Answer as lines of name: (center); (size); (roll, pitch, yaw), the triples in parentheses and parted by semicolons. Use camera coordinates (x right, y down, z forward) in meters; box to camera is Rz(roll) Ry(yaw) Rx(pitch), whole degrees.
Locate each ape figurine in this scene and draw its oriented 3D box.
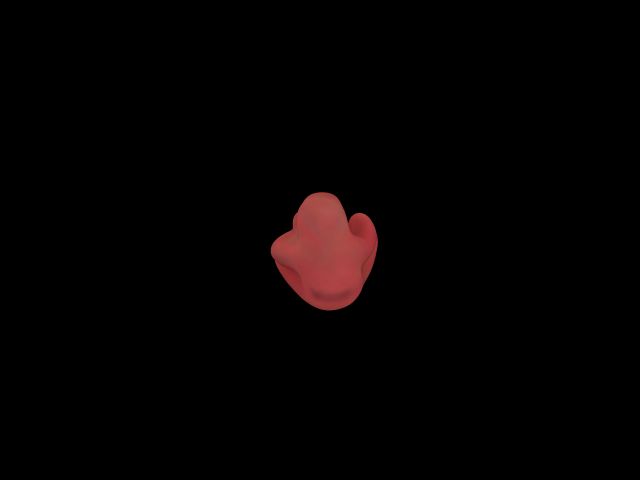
ape figurine: (0.004, 0.001, 0.400); (0.078, 0.092, 0.076); (0, 58, 0)
